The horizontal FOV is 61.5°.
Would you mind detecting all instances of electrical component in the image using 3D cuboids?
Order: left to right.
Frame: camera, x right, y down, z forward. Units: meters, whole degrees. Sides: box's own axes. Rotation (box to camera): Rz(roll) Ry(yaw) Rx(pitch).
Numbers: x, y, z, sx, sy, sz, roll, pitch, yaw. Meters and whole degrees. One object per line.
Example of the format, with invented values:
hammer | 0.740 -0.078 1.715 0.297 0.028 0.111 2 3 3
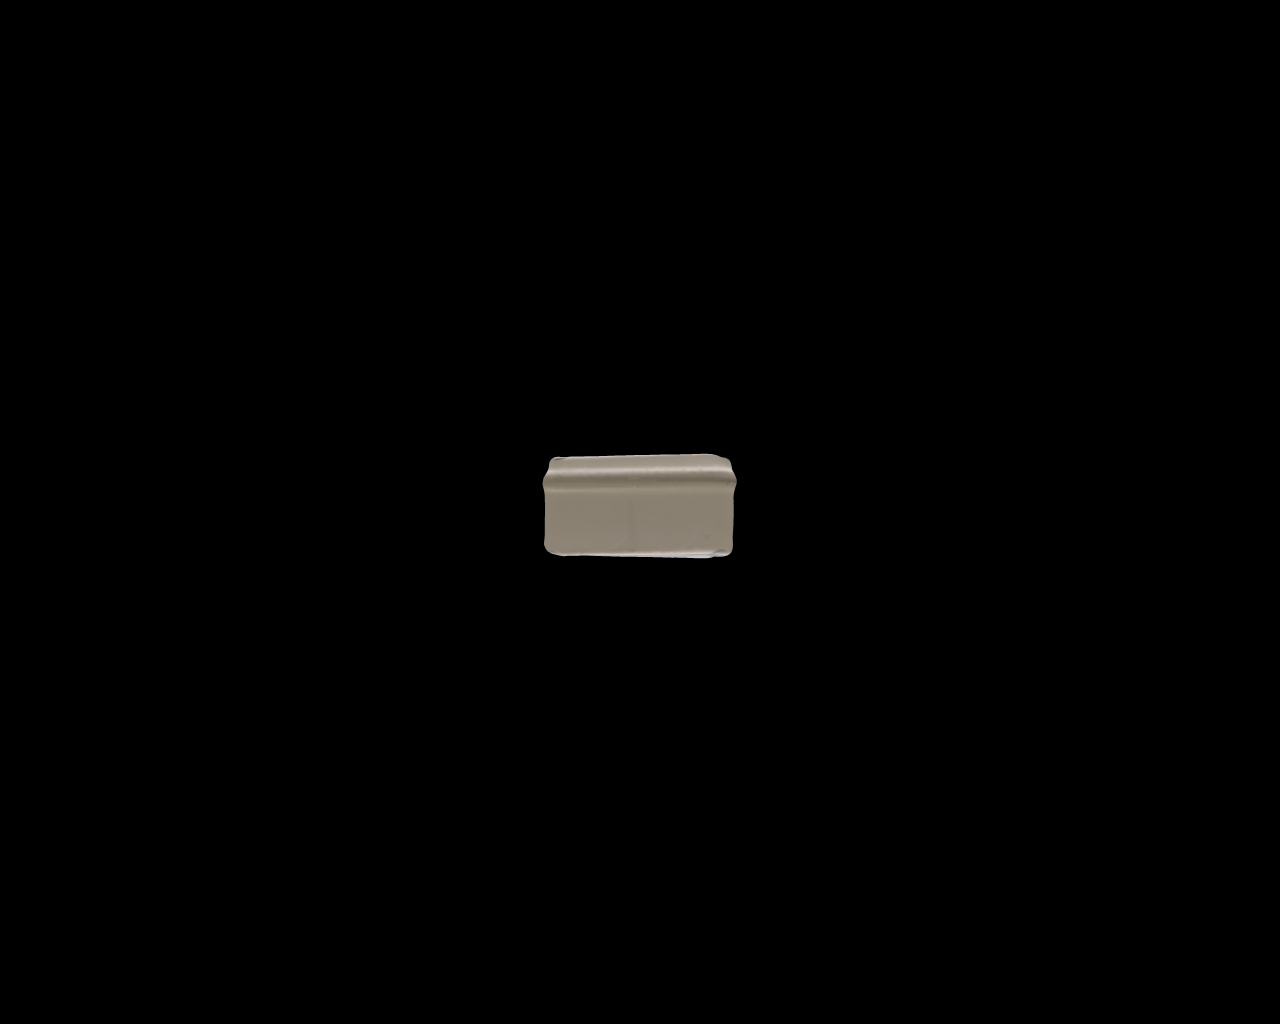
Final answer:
electrical component | 0.001 -0.003 0.650 0.113 0.057 0.078 0 -4 2
